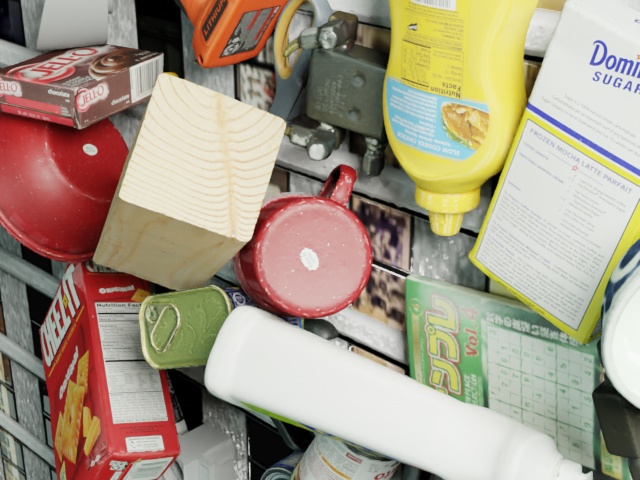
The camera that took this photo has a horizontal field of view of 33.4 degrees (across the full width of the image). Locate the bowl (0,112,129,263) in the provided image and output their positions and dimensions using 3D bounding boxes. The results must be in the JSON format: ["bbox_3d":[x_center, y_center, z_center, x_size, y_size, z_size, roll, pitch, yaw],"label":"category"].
[{"bbox_3d":[-0.213,-0.065,0.911,0.055,0.161,0.162,-26,87,34],"label":"bowl"}]

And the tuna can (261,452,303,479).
[{"bbox_3d":[-0.012,0.224,0.906,0.086,0.033,0.086,23,123,40],"label":"tuna can"}]

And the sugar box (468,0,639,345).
[{"bbox_3d":[0.153,-0.038,0.597,0.093,0.048,0.176,38,128,28],"label":"sugar box"}]

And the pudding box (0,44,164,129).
[{"bbox_3d":[-0.195,-0.129,0.872,0.090,0.113,0.039,15,118,26],"label":"pudding box"}]

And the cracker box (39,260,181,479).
[{"bbox_3d":[-0.203,0.136,0.990,0.164,0.072,0.214,-53,44,46],"label":"cracker box"}]

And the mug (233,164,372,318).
[{"bbox_3d":[-0.005,0.001,0.741,0.093,0.117,0.081,30,176,-9],"label":"mug"}]

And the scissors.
[{"bbox_3d":[-0.016,-0.083,0.785,0.096,0.016,0.202,40,133,29],"label":"scissors"}]

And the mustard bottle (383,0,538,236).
[{"bbox_3d":[0.081,-0.092,0.641,0.096,0.058,0.192,23,123,39],"label":"mustard bottle"}]

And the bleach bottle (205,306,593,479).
[{"bbox_3d":[0.052,0.117,0.699,0.251,0.102,0.068,18,82,28],"label":"bleach bottle"}]

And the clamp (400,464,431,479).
[{"bbox_3d":[0.068,0.281,0.788,0.165,0.036,0.210,45,107,22],"label":"clamp"}]

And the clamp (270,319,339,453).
[{"bbox_3d":[-0.055,0.100,0.890,0.172,0.039,0.120,21,110,41],"label":"clamp"}]

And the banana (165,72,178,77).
[{"bbox_3d":[-0.137,-0.048,0.917,0.070,0.037,0.198,45,135,25],"label":"banana"}]

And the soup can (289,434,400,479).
[{"bbox_3d":[0.023,0.167,0.815,0.068,0.068,0.102,46,135,23],"label":"soup can"}]

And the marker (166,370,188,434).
[{"bbox_3d":[-0.154,0.134,1.033,0.020,0.020,0.121,-11,99,49],"label":"marker"}]

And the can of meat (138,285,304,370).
[{"bbox_3d":[-0.075,0.065,0.821,0.102,0.083,0.057,-11,84,41],"label":"can of meat"}]

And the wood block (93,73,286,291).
[{"bbox_3d":[-0.101,-0.031,0.770,0.206,0.090,0.091,143,145,-69],"label":"wood block"}]

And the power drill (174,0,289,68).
[{"bbox_3d":[-0.090,-0.234,0.767,0.188,0.057,0.185,57,143,17],"label":"power drill"}]
